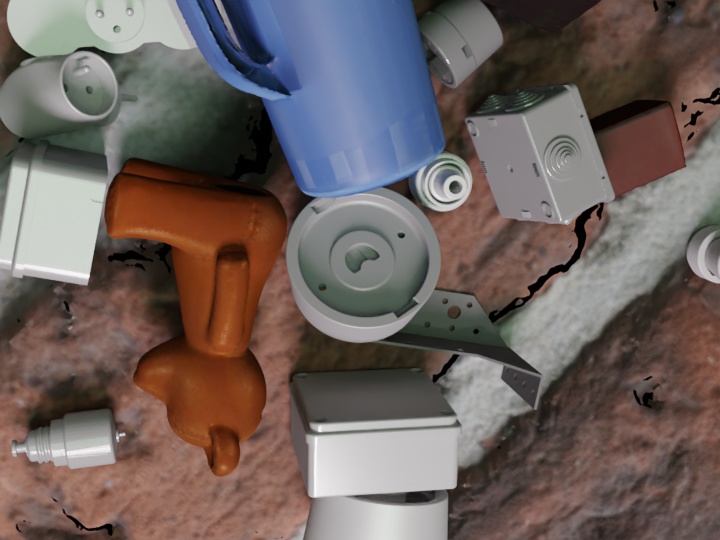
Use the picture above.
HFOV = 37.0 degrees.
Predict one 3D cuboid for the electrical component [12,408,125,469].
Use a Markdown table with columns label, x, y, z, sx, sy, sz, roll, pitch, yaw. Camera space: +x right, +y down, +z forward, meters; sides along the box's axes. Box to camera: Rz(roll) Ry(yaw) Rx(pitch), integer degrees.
| label | x | y | z | sx | sy | sz | roll | pitch | yaw |
| --- | --- | --- | --- | --- | --- | --- | --- | --- | --- |
| electrical component | -0.210 | 0.123 | 0.776 | 0.078 | 0.040 | 0.040 | -6 | 102 | -9 |

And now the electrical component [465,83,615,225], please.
| label | x | y | z | sx | sy | sz | roll | pitch | yaw |
| --- | --- | --- | --- | --- | --- | --- | --- | --- | --- |
| electrical component | 0.126 | -0.082 | 0.771 | 0.048 | 0.100 | 0.099 | -28 | 105 | -18 |

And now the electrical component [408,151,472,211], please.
| label | x | y | z | sx | sy | sz | roll | pitch | yaw |
| --- | --- | --- | --- | --- | --- | --- | --- | --- | --- |
| electrical component | 0.061 | -0.064 | 0.780 | 0.043 | 0.062 | 0.043 | -2 | 101 | -11 |

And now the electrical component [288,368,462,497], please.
| label | x | y | z | sx | sy | sz | roll | pitch | yaw |
| --- | --- | --- | --- | --- | --- | --- | --- | --- | --- |
| electrical component | 0.008 | 0.116 | 0.782 | 0.109 | 0.108 | 0.056 | -2 | 104 | -11 |

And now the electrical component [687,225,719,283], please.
| label | x | y | z | sx | sy | sz | roll | pitch | yaw |
| --- | --- | --- | --- | --- | --- | --- | --- | --- | --- |
| electrical component | 0.287 | -0.010 | 0.838 | 0.045 | 0.055 | 0.045 | -2 | 102 | -11 |

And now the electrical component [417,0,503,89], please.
| label | x | y | z | sx | sy | sz | roll | pitch | yaw |
| --- | --- | --- | --- | --- | --- | --- | --- | --- | --- |
| electrical component | 0.069 | -0.166 | 0.766 | 0.047 | 0.055 | 0.055 | -39 | 106 | -5 |

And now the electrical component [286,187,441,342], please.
| label | x | y | z | sx | sy | sz | roll | pitch | yaw |
| --- | --- | --- | --- | --- | --- | --- | --- | --- | --- |
| electrical component | 0.000 | 0.000 | 0.770 | 0.108 | 0.060 | 0.108 | 2 | 68 | -5 |

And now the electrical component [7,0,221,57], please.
| label | x | y | z | sx | sy | sz | roll | pitch | yaw |
| --- | --- | --- | --- | --- | --- | --- | --- | --- | --- |
| electrical component | -0.161 | -0.169 | 0.710 | 0.138 | 0.073 | 0.052 | -6 | 102 | -10 |

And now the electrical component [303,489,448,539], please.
| label | x | y | z | sx | sy | sz | roll | pitch | yaw |
| --- | --- | --- | --- | --- | --- | --- | --- | --- | --- |
| electrical component | 0.015 | 0.177 | 0.799 | 0.108 | 0.108 | 0.060 | 6 | 94 | -12 |

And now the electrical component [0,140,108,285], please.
| label | x | y | z | sx | sy | sz | roll | pitch | yaw |
| --- | --- | --- | --- | --- | --- | --- | --- | --- | --- |
| electrical component | -0.202 | -0.040 | 0.708 | 0.057 | 0.113 | 0.078 | 10 | 99 | -16 |

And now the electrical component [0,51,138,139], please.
| label | x | y | z | sx | sy | sz | roll | pitch | yaw |
| --- | --- | --- | --- | --- | --- | --- | --- | --- | --- |
| electrical component | -0.188 | -0.116 | 0.720 | 0.079 | 0.077 | 0.044 | -5 | 89 | -48 |
